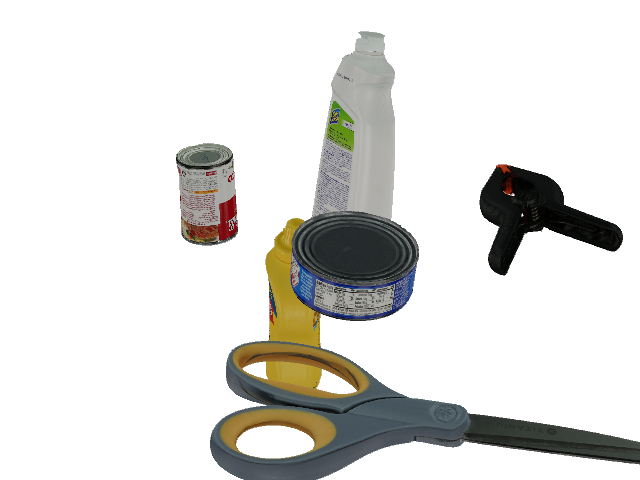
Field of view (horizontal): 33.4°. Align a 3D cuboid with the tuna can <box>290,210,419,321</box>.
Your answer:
[{"bbox_3d":[0.022,0.017,0.720,0.086,0.034,0.086,3,34,-2],"label":"tuna can"}]

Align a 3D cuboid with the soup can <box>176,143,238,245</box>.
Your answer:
[{"bbox_3d":[-0.133,-0.055,1.253,0.068,0.102,0.068,-1,29,0],"label":"soup can"}]

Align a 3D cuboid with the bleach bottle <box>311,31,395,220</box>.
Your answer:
[{"bbox_3d":[0.044,-0.096,1.151,0.067,0.251,0.103,-7,25,-34],"label":"bleach bottle"}]

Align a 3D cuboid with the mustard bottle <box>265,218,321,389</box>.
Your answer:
[{"bbox_3d":[-0.025,0.059,1.041,0.058,0.192,0.096,2,38,0],"label":"mustard bottle"}]

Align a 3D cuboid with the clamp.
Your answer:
[{"bbox_3d":[0.207,-0.025,0.997,0.120,0.039,0.171,-3,33,1],"label":"clamp"}]

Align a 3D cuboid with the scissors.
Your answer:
[{"bbox_3d":[0.040,0.089,0.461,0.202,0.016,0.096,15,34,23],"label":"scissors"}]
